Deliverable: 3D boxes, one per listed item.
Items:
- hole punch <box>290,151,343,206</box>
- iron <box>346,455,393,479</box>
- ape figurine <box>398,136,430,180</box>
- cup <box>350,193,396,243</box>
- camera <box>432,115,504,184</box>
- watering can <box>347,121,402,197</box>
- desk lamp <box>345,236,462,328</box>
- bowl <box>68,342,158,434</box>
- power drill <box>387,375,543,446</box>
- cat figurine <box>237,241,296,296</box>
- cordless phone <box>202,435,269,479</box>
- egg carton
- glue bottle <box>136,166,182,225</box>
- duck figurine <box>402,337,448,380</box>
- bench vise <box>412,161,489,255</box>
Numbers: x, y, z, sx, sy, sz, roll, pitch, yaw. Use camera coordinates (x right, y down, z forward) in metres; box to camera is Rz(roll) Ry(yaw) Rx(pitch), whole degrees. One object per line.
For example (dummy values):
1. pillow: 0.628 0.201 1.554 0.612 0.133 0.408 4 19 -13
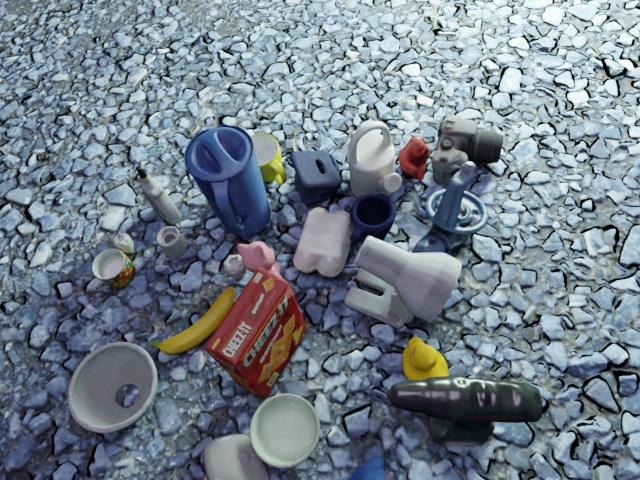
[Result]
1. hole punch: -0.007 -0.148 1.247 0.101 0.091 0.108 -20 60 -3
2. iron: 0.035 0.453 0.875 0.118 0.142 0.259 39 72 25
3. ape figurine: 0.206 -0.187 1.240 0.078 0.092 0.076 -38 63 -13
4. cup: 0.102 -0.025 1.161 0.091 0.095 0.118 29 68 22
5. camera: 0.317 -0.198 1.225 0.136 0.101 0.143 11 63 14
6. watering can: 0.112 -0.167 1.182 0.172 0.194 0.101 35 71 24
7. desk lamp: 0.142 0.079 1.029 0.202 0.214 0.118 20 65 18
8. bowl: -0.373 0.280 1.067 0.167 0.075 0.167 -3 60 6
9. power drill: 0.224 0.271 0.912 0.229 0.209 0.075 -3 60 6
10. cat figurine: -0.108 0.056 1.131 0.067 0.118 0.127 -32 61 -10
11. cordless phone: -0.145 0.379 0.916 0.094 0.185 0.147 -26 61 -7
12. egg carton: 0.011 0.004 1.172 0.107 0.069 0.150 8 62 12
13. glue bottle: -0.352 -0.102 1.222 0.078 0.173 0.037 37 72 24
14. duck figurine: 0.188 0.219 1.017 0.077 0.086 0.104 -26 61 -7
15. bench vise: 0.248 -0.034 1.074 0.121 0.220 0.207 16 64 16
